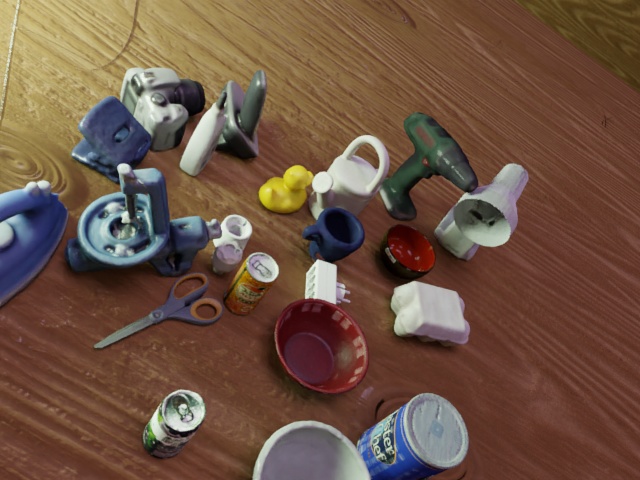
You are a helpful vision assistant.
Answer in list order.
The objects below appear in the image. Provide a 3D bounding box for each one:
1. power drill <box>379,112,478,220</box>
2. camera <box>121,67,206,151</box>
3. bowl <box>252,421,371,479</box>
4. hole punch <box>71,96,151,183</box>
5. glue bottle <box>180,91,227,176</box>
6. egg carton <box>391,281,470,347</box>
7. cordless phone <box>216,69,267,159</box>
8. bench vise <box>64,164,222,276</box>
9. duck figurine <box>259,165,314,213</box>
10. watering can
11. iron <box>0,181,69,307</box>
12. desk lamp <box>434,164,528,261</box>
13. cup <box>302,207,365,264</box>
[{"bbox_3d":[0.213,-0.137,1.175,0.076,0.208,0.229,-1,56,-33],"label":"power drill"},{"bbox_3d":[-0.270,-0.251,1.037,0.137,0.100,0.143,-17,66,-40],"label":"camera"},{"bbox_3d":[-0.019,0.330,0.748,0.168,0.074,0.167,17,48,-20],"label":"bowl"},{"bbox_3d":[-0.333,-0.166,0.936,0.101,0.091,0.109,30,45,-8],"label":"hole punch"},{"bbox_3d":[-0.190,-0.189,0.986,0.037,0.173,0.078,32,45,-5],"label":"glue bottle"},{"bbox_3d":[0.202,0.137,1.047,0.151,0.069,0.107,14,49,-23],"label":"egg carton"},{"bbox_3d":[-0.134,-0.259,1.069,0.094,0.185,0.147,6,52,-28],"label":"cordless phone"},{"bbox_3d":[-0.236,-0.036,0.801,0.208,0.219,0.121,-21,68,-41],"label":"bench vise"},{"bbox_3d":[-0.057,-0.102,1.062,0.105,0.086,0.077,-16,65,-40],"label":"duck figurine"},{"bbox_3d":[0.058,-0.108,1.064,0.101,0.193,0.173,40,44,3],"label":"watering can"},{"bbox_3d":[-0.411,-0.010,0.725,0.118,0.141,0.259,38,44,0],"label":"iron"},{"bbox_3d":[0.332,-0.055,1.181,0.118,0.213,0.204,40,44,3],"label":"desk lamp"},{"bbox_3d":[0.009,0.004,1.013,0.118,0.094,0.091,-4,58,-34],"label":"cup"}]
